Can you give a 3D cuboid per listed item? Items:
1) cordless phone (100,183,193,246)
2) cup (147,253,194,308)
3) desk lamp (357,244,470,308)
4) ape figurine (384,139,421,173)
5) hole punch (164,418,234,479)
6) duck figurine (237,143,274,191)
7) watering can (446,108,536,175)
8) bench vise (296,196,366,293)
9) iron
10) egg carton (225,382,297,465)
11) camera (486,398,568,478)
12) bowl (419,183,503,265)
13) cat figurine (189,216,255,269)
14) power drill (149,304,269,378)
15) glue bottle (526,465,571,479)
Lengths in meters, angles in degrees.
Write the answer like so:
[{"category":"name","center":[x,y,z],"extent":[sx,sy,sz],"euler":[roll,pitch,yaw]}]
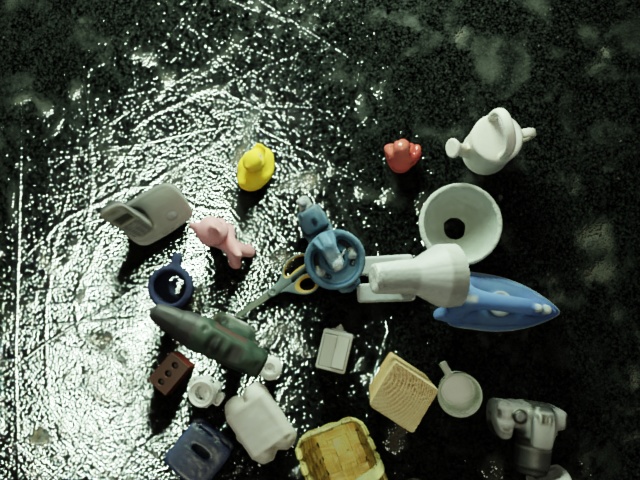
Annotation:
[{"category":"cordless phone","center":[-0.354,-0.062,1.166],"extent":[0.147,0.185,0.094],"euler":[-35,83,0]},{"category":"cup","center":[-0.297,0.087,1.193],"extent":[0.091,0.095,0.118],"euler":[9,85,5]},{"category":"desk lamp","center":[0.170,0.075,1.106],"extent":[0.203,0.213,0.118],"euler":[-4,84,3]},{"category":"ape figurine","center":[0.171,-0.183,1.193],"extent":[0.077,0.092,0.076],"euler":[23,86,6]},{"category":"hole punch","center":[-0.244,0.429,1.157],"extent":[0.108,0.091,0.101],"euler":[36,87,6]},{"category":"duck figurine","center":[-0.141,-0.157,1.212],"extent":[0.077,0.086,0.104],"euler":[27,86,6]},{"category":"watering can","center":[0.339,-0.193,1.132],"extent":[0.173,0.194,0.101],"euler":[-34,83,0]},{"category":"bench vise","center":[0.002,0.013,1.119],"extent":[0.207,0.220,0.121],"euler":[43,88,7]},{"category":"iron","center":[0.361,0.125,1.125],"extent":[0.258,0.141,0.119],"euler":[6,85,4]},{"category":"egg carton","center":[-0.123,0.373,1.166],"extent":[0.107,0.069,0.150],"euler":[-36,83,-1]},{"category":"camera","center":[0.403,0.386,1.117],"extent":[0.143,0.101,0.137],"euler":[6,85,4]},{"category":"bowl","center":[0.284,-0.029,1.179],"extent":[0.167,0.075,0.167],"euler":[0,84,4]},{"category":"cat figurine","center":[-0.204,-0.002,1.184],"extent":[0.127,0.118,0.067],"euler":[43,88,7]},{"category":"power drill","center":[-0.203,0.189,1.119],"extent":[0.229,0.208,0.076],"euler":[26,86,6]},{"category":"glue bottle","center":[0.445,0.469,1.070],"extent":[0.078,0.173,0.037],"euler":[-19,83,2]}]
